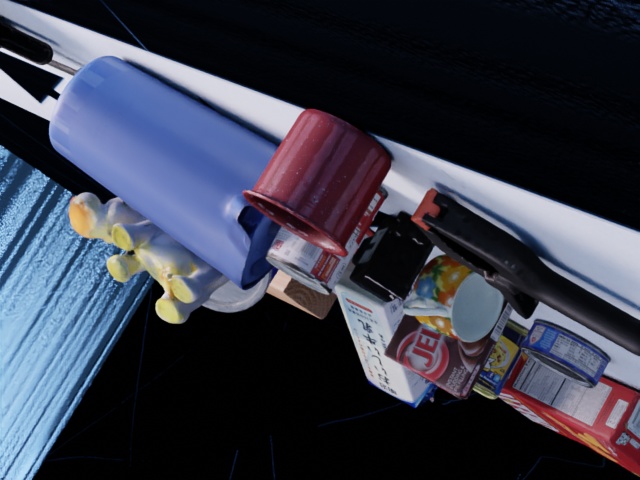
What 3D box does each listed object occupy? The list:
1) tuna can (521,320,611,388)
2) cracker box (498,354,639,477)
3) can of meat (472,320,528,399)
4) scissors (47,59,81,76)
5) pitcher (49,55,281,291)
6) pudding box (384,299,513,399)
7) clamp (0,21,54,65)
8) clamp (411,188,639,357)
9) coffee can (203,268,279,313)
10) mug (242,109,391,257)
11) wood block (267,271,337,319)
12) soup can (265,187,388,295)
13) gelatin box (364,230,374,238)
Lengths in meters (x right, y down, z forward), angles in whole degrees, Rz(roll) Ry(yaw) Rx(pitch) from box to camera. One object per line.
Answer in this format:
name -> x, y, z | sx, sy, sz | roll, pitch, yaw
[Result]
tuna can -> 0.249, 0.117, 1.088 | 0.086, 0.033, 0.086 | 30, 173, 4
cracker box -> 0.307, 0.200, 1.256 | 0.164, 0.072, 0.214 | 38, 170, -39
can of meat -> 0.174, 0.119, 1.196 | 0.102, 0.084, 0.057 | 30, 172, 1
scissors -> -0.250, -0.178, 1.143 | 0.202, 0.016, 0.096 | 28, 169, 7
pitcher -> -0.126, -0.069, 1.009 | 0.243, 0.144, 0.149 | 33, 141, 11
pudding box -> 0.129, 0.088, 1.055 | 0.090, 0.113, 0.039 | 27, 175, 27
clamp -> -0.359, -0.230, 1.165 | 0.120, 0.039, 0.172 | 40, 171, -27
clamp -> 0.160, 0.027, 0.840 | 0.209, 0.036, 0.165 | 35, 171, -33
coffee can -> -0.085, 0.003, 1.153 | 0.103, 0.103, 0.140 | 31, -156, 0
mug -> 0.005, -0.041, 0.820 | 0.093, 0.081, 0.117 | 27, 171, 26
wood block -> -0.063, 0.023, 1.457 | 0.206, 0.091, 0.090 | 22, 168, 47
soup can -> 0.005, -0.012, 0.933 | 0.068, 0.102, 0.068 | 29, 172, 5
gelatin box -> 0.014, -0.014, 1.154 | 0.089, 0.030, 0.073 | 24, 170, 37
